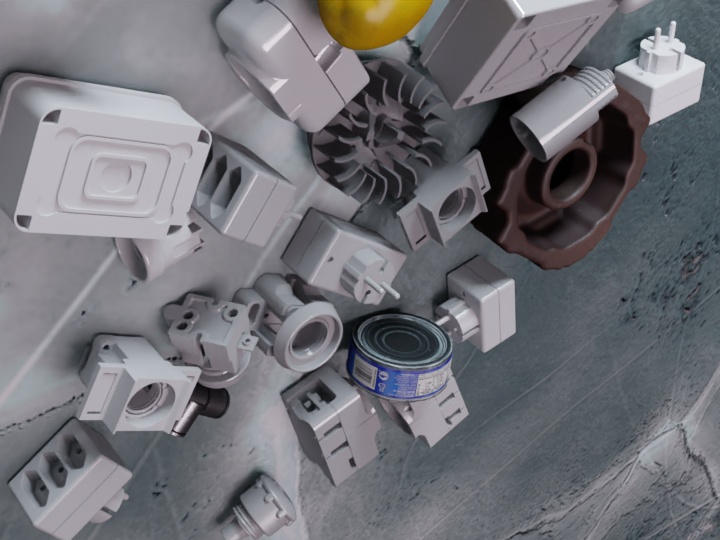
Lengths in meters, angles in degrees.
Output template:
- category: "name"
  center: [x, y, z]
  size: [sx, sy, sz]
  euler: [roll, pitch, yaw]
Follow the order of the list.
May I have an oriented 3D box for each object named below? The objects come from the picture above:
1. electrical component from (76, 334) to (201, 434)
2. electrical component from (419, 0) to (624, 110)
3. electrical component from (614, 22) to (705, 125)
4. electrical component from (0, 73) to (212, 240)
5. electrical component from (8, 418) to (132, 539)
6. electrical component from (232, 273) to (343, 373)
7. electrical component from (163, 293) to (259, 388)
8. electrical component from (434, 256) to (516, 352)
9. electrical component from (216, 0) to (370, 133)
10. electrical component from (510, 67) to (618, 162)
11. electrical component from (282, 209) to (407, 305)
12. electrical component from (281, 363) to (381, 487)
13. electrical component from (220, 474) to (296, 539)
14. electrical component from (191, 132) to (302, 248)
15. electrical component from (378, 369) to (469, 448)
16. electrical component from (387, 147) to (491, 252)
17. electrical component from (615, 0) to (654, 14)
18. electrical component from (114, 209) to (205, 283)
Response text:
- category: "electrical component"
  center: [-0.155, 0.076, 0.729]
  size: [0.081, 0.064, 0.042]
  euler: [9, 112, -46]
- category: "electrical component"
  center: [0.113, -0.174, 0.758]
  size: [0.109, 0.056, 0.108]
  euler: [-20, 162, -31]
- category: "electrical component"
  center: [0.260, -0.177, 0.931]
  size: [0.066, 0.047, 0.076]
  euler: [-26, 134, -26]
- category: "electrical component"
  center: [-0.154, -0.066, 0.627]
  size: [0.113, 0.057, 0.078]
  euler: [2, 117, -43]
- category: "electrical component"
  center: [-0.194, 0.156, 0.765]
  size: [0.065, 0.047, 0.076]
  euler: [-46, 140, -6]
- category: "electrical component"
  center: [-0.050, 0.040, 0.803]
  size: [0.078, 0.057, 0.058]
  euler: [3, 117, -44]
- category: "electrical component"
  center: [-0.104, 0.052, 0.765]
  size: [0.055, 0.066, 0.048]
  euler: [84, 22, -49]
- category: "electrical component"
  center: [0.092, 0.039, 0.940]
  size: [0.077, 0.047, 0.065]
  euler: [-30, 136, -23]
- category: "electrical component"
  center: [-0.044, -0.135, 0.679]
  size: [0.059, 0.054, 0.095]
  euler: [-46, 140, -6]
- category: "electrical component"
  center: [0.158, -0.123, 0.808]
  size: [0.081, 0.043, 0.043]
  euler: [-38, 139, -4]
- category: "electrical component"
  center: [0.000, 0.000, 0.804]
  size: [0.083, 0.076, 0.047]
  euler: [19, 106, -48]
- category: "electrical component"
  center: [-0.021, 0.128, 0.901]
  size: [0.056, 0.050, 0.089]
  euler: [-35, 137, -18]
- category: "electrical component"
  center: [-0.088, 0.206, 0.904]
  size: [0.062, 0.048, 0.048]
  euler: [-37, 138, -6]
- category: "electrical component"
  center: [-0.070, -0.048, 0.711]
  size: [0.077, 0.066, 0.047]
  euler: [19, 105, -48]
- category: "electrical component"
  center: [0.052, 0.111, 0.954]
  size: [0.056, 0.050, 0.089]
  euler: [-39, 139, -13]
- category: "electrical component"
  center: [0.056, -0.059, 0.821]
  size: [0.081, 0.064, 0.042]
  euler: [-39, 139, -13]
- category: "electrical component"
  center: [0.205, -0.249, 0.821]
  size: [0.059, 0.054, 0.095]
  euler: [-31, 136, -22]
- category: "electrical component"
  center: [-0.130, -0.019, 0.700]
  size: [0.046, 0.040, 0.040]
  euler: [-31, 136, -30]
